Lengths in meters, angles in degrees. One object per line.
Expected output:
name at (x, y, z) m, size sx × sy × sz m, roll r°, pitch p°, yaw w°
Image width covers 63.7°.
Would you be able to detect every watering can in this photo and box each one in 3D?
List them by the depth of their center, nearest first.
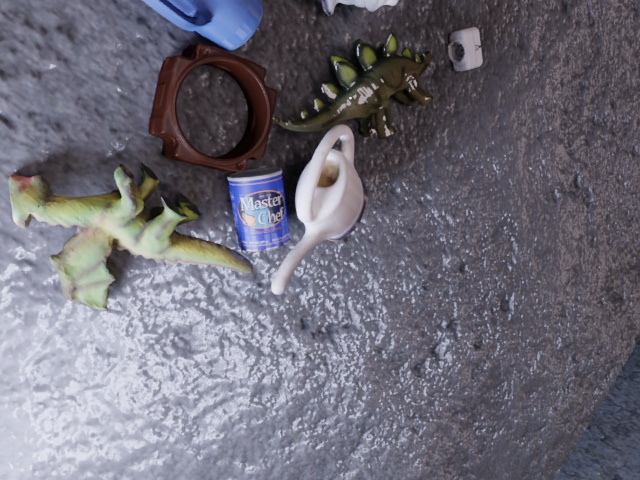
watering can at (0.003, -0.051, 1.007) m, size 0.350 × 0.104 × 0.222 m, roll -70°, pitch 157°, yaw -8°

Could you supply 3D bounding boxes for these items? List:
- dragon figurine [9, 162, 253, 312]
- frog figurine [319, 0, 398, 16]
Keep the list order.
dragon figurine at (-0.323, 0.015, 0.869) m, size 0.243 × 0.124 × 0.404 m, roll -45°, pitch 119°, yaw 0°
frog figurine at (0.075, -0.507, 0.999) m, size 0.135 × 0.159 × 0.125 m, roll 59°, pitch 28°, yaw -62°
